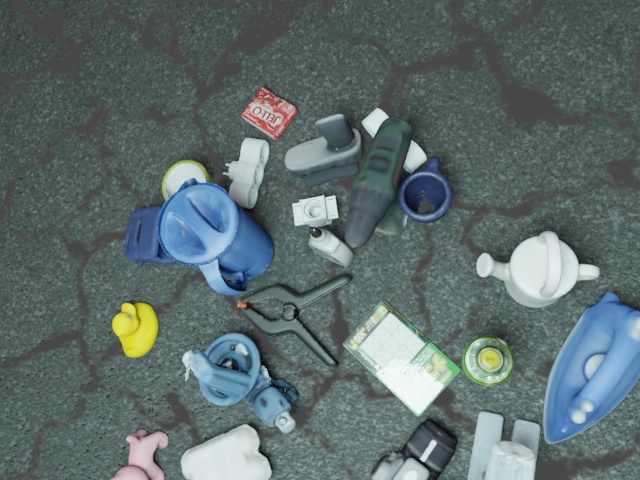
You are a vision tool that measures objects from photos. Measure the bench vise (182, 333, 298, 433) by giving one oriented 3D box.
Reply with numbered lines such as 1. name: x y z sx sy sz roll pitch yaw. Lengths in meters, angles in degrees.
1. bench vise: -0.124 0.225 0.935 0.207 0.220 0.121 20 83 17

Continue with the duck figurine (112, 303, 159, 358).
1. duck figurine: -0.354 0.166 1.072 0.077 0.086 0.104 -1 77 13

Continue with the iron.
1. iron: 0.420 0.203 0.858 0.118 0.142 0.258 32 86 18

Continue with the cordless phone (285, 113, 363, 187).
1. cordless phone: -0.002 -0.173 1.017 0.147 0.185 0.094 -19 74 8

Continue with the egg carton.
1. egg carton: -0.161 0.391 0.985 0.150 0.069 0.107 -27 73 6

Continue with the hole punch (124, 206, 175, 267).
1. hole punch: -0.331 -0.007 1.104 0.101 0.091 0.109 2 78 13

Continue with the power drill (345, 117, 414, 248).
1. power drill: 0.105 -0.077 0.959 0.075 0.209 0.230 14 81 16

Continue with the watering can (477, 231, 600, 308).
1. watering can: 0.336 0.047 0.885 0.172 0.194 0.101 -20 73 8

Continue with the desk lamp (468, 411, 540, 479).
1. desk lamp: 0.260 0.362 0.820 0.117 0.214 0.203 9 79 15

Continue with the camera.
1. camera: 0.169 0.365 0.899 0.143 0.101 0.137 34 87 18

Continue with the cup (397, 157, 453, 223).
1. cup: 0.188 -0.079 1.000 0.091 0.095 0.118 13 81 16

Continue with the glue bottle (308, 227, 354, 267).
1. glue bottle: 0.009 0.004 0.981 0.078 0.173 0.037 27 84 17

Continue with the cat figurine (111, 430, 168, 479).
1. cat figurine: -0.322 0.401 0.994 0.067 0.118 0.128 -3 77 12
